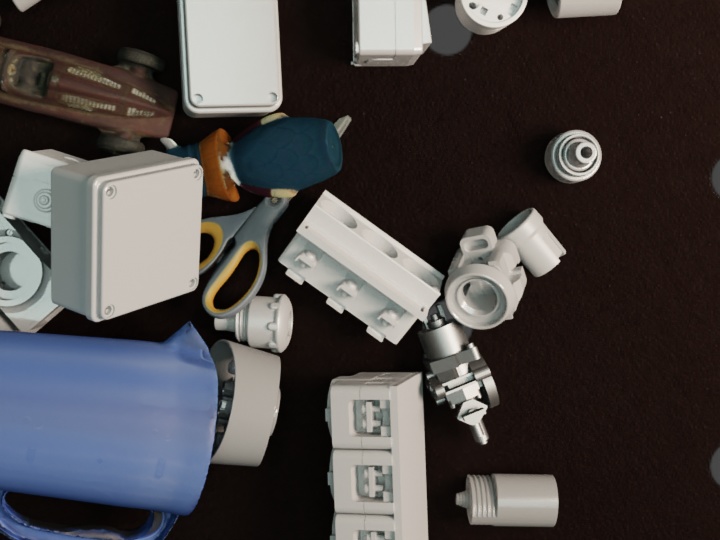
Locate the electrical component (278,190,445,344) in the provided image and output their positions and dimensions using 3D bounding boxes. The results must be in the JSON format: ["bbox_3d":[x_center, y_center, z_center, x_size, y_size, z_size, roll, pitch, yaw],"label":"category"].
[{"bbox_3d":[0.000,0.000,0.875,0.121,0.078,0.063,36,111,-4],"label":"electrical component"}]

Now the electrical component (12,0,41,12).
[{"bbox_3d":[-0.256,-0.238,0.863,0.055,0.045,0.045,-22,93,-3],"label":"electrical component"}]

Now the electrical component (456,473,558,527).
[{"bbox_3d":[0.121,0.192,0.899,0.081,0.043,0.043,2,91,-4],"label":"electrical component"}]

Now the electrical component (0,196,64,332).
[{"bbox_3d":[-0.327,-0.018,0.856,0.105,0.060,0.186,-41,94,-2],"label":"electrical component"}]

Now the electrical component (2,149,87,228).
[{"bbox_3d":[-0.235,-0.062,0.843,0.062,0.096,0.061,18,90,-4],"label":"electrical component"}]

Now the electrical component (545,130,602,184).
[{"bbox_3d":[0.178,-0.094,0.886,0.043,0.062,0.043,0,91,-4],"label":"electrical component"}]

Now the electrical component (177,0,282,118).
[{"bbox_3d":[-0.106,-0.181,0.862,0.078,0.057,0.113,-3,92,-13],"label":"electrical component"}]

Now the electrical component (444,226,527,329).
[{"bbox_3d":[0.101,0.012,0.874,0.058,0.057,0.078,-10,114,25],"label":"electrical component"}]

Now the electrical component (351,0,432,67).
[{"bbox_3d":[0.024,-0.217,0.873,0.061,0.062,0.096,-1,91,-4],"label":"electrical component"}]

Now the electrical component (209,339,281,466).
[{"bbox_3d":[-0.099,0.107,0.858,0.064,0.099,0.099,12,91,-10],"label":"electrical component"}]

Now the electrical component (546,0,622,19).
[{"bbox_3d":[0.169,-0.254,0.862,0.060,0.108,0.108,-9,92,3],"label":"electrical component"}]

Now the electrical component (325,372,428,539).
[{"bbox_3d":[0.013,0.161,0.863,0.062,0.089,0.150,-2,92,16],"label":"electrical component"}]

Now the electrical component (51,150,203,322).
[{"bbox_3d":[-0.175,-0.029,0.813,0.056,0.109,0.108,17,111,31],"label":"electrical component"}]

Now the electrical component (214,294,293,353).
[{"bbox_3d":[-0.088,0.042,0.882,0.062,0.048,0.048,3,91,5],"label":"electrical component"}]

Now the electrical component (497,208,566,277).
[{"bbox_3d":[0.144,-0.022,0.898,0.040,0.040,0.046,-43,99,-2],"label":"electrical component"}]

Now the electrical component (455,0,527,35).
[{"bbox_3d":[0.106,-0.223,0.886,0.055,0.047,0.055,0,92,-4],"label":"electrical component"}]
